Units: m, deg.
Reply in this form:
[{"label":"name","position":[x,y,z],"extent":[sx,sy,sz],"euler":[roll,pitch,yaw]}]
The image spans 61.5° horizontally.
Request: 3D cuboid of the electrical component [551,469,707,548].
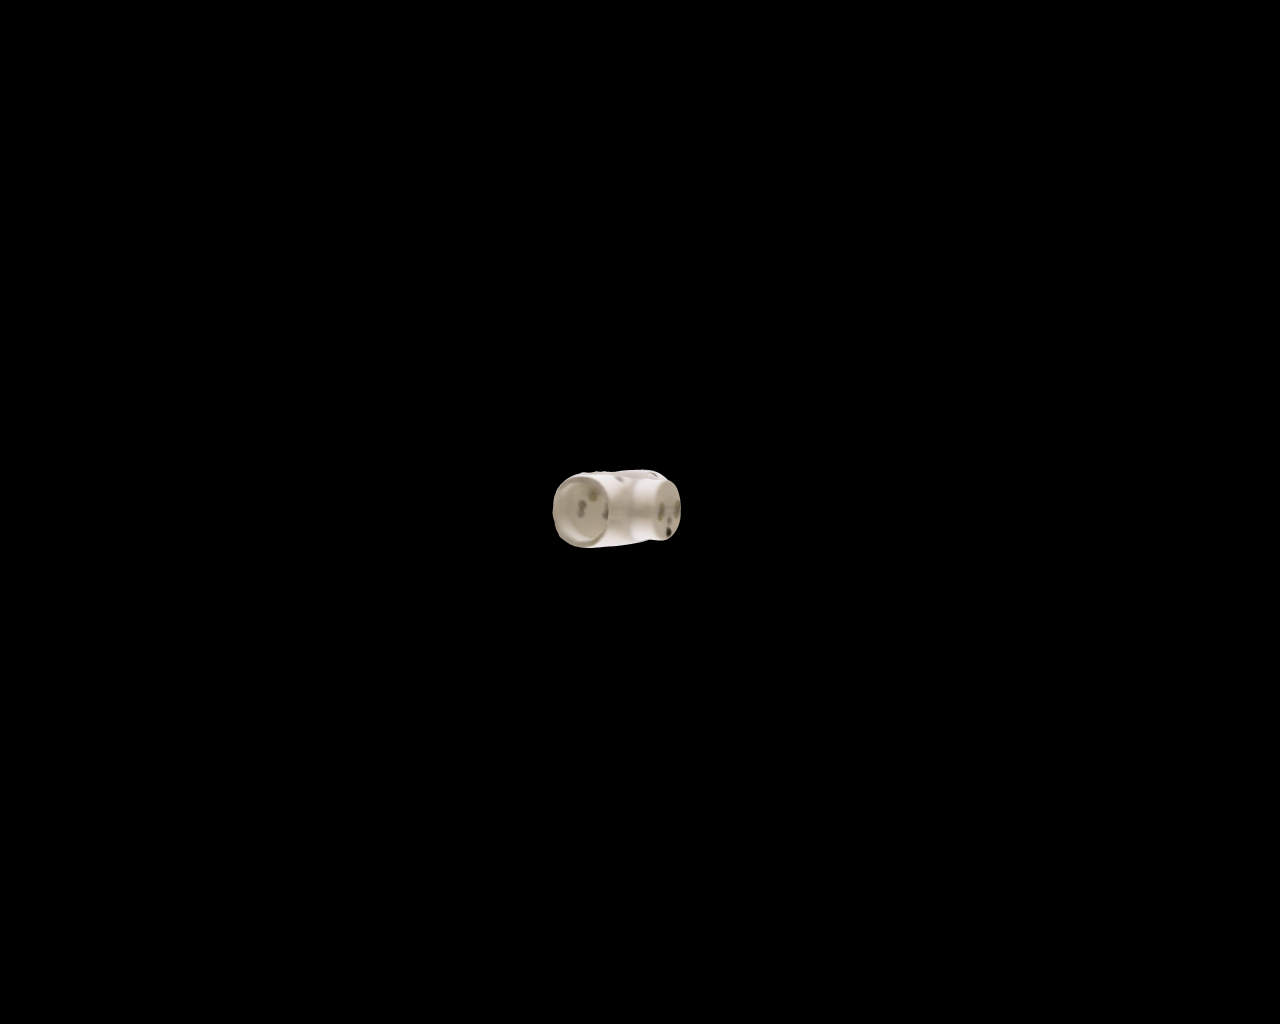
[{"label":"electrical component","position":[0.001,-0.003,0.650],"extent":[0.079,0.044,0.077],"euler":[3,6,32]}]
